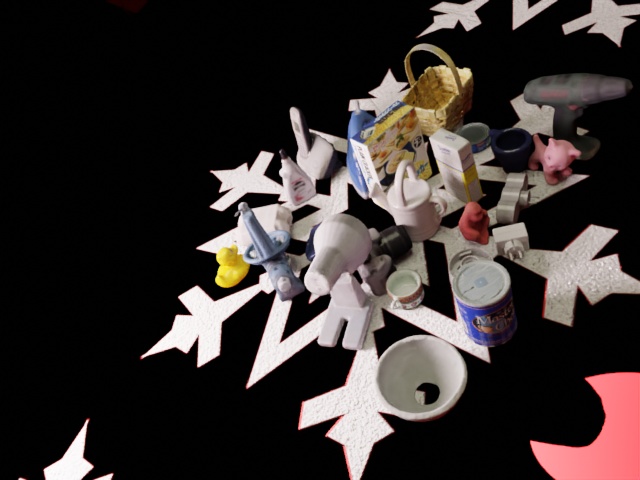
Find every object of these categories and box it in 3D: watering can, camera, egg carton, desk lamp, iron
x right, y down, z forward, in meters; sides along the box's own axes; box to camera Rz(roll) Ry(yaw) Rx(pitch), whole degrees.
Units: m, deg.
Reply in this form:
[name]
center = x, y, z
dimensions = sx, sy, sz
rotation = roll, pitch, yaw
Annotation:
[watering can]
center = 0.194, -0.093, 1.282
dimensions = 0.172, 0.195, 0.101
rotation = -10, 46, 17
[camera]
center = 0.138, 0.025, 1.265
dimensions = 0.137, 0.101, 0.143
rotation = -28, 43, -2
[egg carton]
center = -0.144, -0.033, 1.474
dimensions = 0.150, 0.070, 0.107
rotation = -11, 46, 16
[desk lamp]
center = 0.042, 0.083, 1.173
dimensions = 0.117, 0.214, 0.203
rotation = 0, 50, 25
[iron]
center = 0.111, -0.245, 1.503
dimensions = 0.118, 0.142, 0.258
rotation = -10, 46, 17

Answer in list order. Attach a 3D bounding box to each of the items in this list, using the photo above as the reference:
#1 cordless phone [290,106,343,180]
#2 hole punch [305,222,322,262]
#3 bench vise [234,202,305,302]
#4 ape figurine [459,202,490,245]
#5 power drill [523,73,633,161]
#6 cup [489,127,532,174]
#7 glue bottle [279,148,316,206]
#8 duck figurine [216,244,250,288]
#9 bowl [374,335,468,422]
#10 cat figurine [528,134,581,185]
[cordless phone]
center = -0.024, -0.265, 1.554
dimensions = 0.094, 0.185, 0.147
rotation = -39, 45, -13
[hole punch]
center = 0.012, 0.005, 1.350
dimensions = 0.101, 0.091, 0.108
rotation = -9, 46, 17
[bench vise]
center = -0.108, 0.020, 1.298
dimensions = 0.121, 0.220, 0.206
rotation = -41, 45, -15
[ape figurine]
center = 0.336, -0.044, 1.244
dimensions = 0.078, 0.092, 0.075
rotation = -42, 46, -16
[power drill]
center = 0.571, -0.282, 1.274
dimensions = 0.228, 0.209, 0.076
rotation = 22, 61, 38
[cup]
center = 0.442, -0.207, 1.345
dimensions = 0.092, 0.095, 0.117
rotation = -35, 44, -8
[glue bottle]
center = -0.071, -0.170, 1.494
dimensions = 0.078, 0.174, 0.037
rotation = -34, 44, -8
[duck figurine]
center = -0.227, 0.058, 1.415
dimensions = 0.077, 0.086, 0.105
rotation = 13, 56, 34
[bowl]
center = 0.186, 0.261, 1.038
dimensions = 0.167, 0.075, 0.167
rotation = -13, 45, 14
[cat figurine]
center = 0.520, -0.192, 1.279
dimensions = 0.067, 0.118, 0.127
rotation = -30, 44, -4
